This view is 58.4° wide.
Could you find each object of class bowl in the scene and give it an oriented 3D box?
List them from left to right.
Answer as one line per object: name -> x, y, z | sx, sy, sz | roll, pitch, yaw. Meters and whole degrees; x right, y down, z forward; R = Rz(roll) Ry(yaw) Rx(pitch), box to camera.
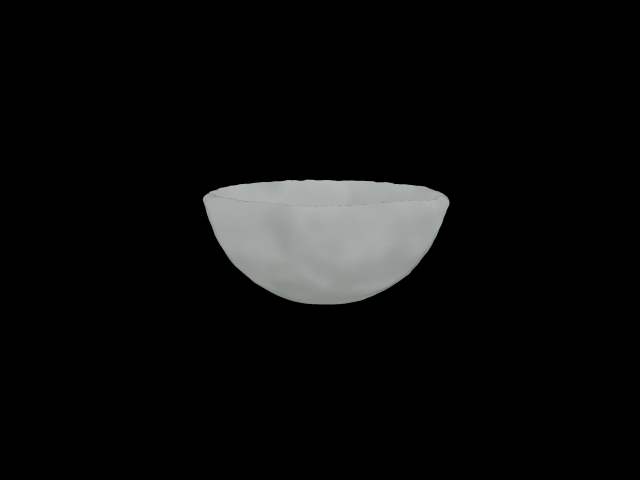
bowl -> 0.004, 0.001, 0.400 | 0.167, 0.075, 0.167 | 0, 11, 0
